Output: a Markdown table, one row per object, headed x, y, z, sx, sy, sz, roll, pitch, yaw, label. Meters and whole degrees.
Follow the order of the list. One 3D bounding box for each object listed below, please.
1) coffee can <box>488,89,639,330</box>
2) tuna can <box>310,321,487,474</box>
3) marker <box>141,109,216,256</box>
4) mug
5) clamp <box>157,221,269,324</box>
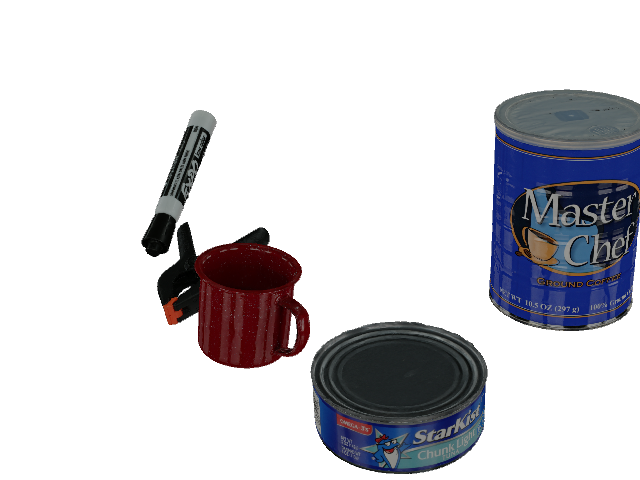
| x | y | z | sx | sy | sz | roll | pitch | yaw | label |
| --- | --- | --- | --- | --- | --- | --- | --- | --- | --- |
| 0.171 | -0.023 | 0.744 | 0.103 | 0.140 | 0.103 | -2 | 26 | 1 | coffee can |
| 0.038 | 0.076 | 0.525 | 0.086 | 0.034 | 0.086 | -2 | 27 | 1 | tuna can |
| -0.098 | -0.040 | 0.739 | 0.020 | 0.121 | 0.020 | 11 | -34 | 7 | marker |
| -0.056 | 0.062 | 0.933 | 0.117 | 0.081 | 0.093 | 23 | 30 | 31 | mug |
| -0.130 | 0.033 | 1.248 | 0.120 | 0.039 | 0.171 | -6 | 38 | 18 | clamp |
